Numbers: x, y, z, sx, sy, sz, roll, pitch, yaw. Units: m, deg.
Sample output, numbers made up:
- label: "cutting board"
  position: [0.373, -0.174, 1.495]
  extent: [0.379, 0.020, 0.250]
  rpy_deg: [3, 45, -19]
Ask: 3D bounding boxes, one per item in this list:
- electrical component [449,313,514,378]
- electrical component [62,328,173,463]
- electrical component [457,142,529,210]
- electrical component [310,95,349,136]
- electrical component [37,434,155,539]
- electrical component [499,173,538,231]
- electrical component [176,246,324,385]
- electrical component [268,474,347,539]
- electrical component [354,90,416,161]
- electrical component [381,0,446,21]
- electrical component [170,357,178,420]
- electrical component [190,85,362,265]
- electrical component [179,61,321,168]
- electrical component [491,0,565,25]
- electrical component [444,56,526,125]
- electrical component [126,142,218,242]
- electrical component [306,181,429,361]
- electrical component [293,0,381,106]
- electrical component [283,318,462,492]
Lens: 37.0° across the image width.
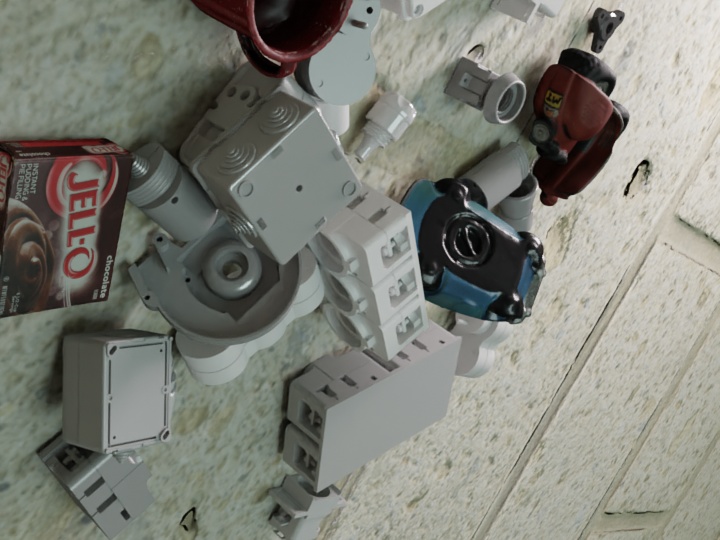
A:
- label: "electrical component"
  position: [0.128, 0.052, 1.167]
  extent: [0.074, 0.052, 0.138]
  rpy_deg: [17, 104, -55]
- label: "electrical component"
  position: [-0.181, 0.093, 0.793]
  extent: [0.062, 0.061, 0.096]
  rpy_deg: [-3, 97, -50]
- label: "electrical component"
  position: [0.138, -0.094, 1.067]
  extent: [0.081, 0.043, 0.043]
  rpy_deg: [-37, 142, -26]
- label: "electrical component"
  position: [-0.029, -0.138, 0.830]
  extent: [0.040, 0.040, 0.078]
  rpy_deg: [-31, 138, -33]
- label: "electrical component"
  position: [-0.204, 0.162, 0.852]
  extent: [0.056, 0.050, 0.089]
  rpy_deg: [-41, 143, -21]
- label: "electrical component"
  position: [0.163, -0.068, 1.124]
  extent: [0.044, 0.044, 0.065]
  rpy_deg: [-41, 147, -22]
- label: "electrical component"
  position: [-0.092, 0.024, 0.875]
  extent: [0.138, 0.052, 0.073]
  rpy_deg: [-41, 143, -22]
- label: "electrical component"
  position: [-0.058, 0.244, 1.107]
  extent: [0.081, 0.042, 0.063]
  rpy_deg: [1, 120, -51]
- label: "electrical component"
  position: [0.018, -0.119, 0.908]
  extent: [0.061, 0.035, 0.035]
  rpy_deg: [-52, 146, -2]
- label: "electrical component"
  position: [0.052, -0.263, 0.812]
  extent: [0.109, 0.056, 0.108]
  rpy_deg: [-37, 142, -25]
- label: "electrical component"
  position: [-0.164, 0.091, 0.852]
  extent: [0.040, 0.040, 0.078]
  rpy_deg: [-11, 126, -46]
- label: "electrical component"
  position: [-0.055, -0.064, 0.747]
  extent: [0.100, 0.048, 0.099]
  rpy_deg: [-45, 135, -13]
- label: "electrical component"
  position: [-0.077, -0.097, 0.785]
  extent: [0.095, 0.054, 0.059]
  rpy_deg: [-54, 136, -4]
- label: "electrical component"
  position: [0.158, -0.258, 0.959]
  extent: [0.064, 0.042, 0.081]
  rpy_deg: [17, 104, -56]
- label: "electrical component"
  position: [0.116, -0.161, 0.974]
  extent: [0.066, 0.055, 0.048]
  rpy_deg: [12, 108, -54]
- label: "electrical component"
  position: [-0.139, -0.057, 0.758]
  extent: [0.043, 0.043, 0.081]
  rpy_deg: [-52, 145, -6]
- label: "electrical component"
  position: [0.000, 0.000, 0.934]
  extent: [0.062, 0.089, 0.150]
  rpy_deg: [-39, 142, -23]
- label: "electrical component"
  position: [-0.009, -0.184, 0.757]
  extent: [0.052, 0.074, 0.138]
  rpy_deg: [-2, 108, -23]
- label: "electrical component"
  position: [0.010, 0.127, 1.078]
  extent: [0.186, 0.060, 0.105]
  rpy_deg: [-23, 134, -39]
